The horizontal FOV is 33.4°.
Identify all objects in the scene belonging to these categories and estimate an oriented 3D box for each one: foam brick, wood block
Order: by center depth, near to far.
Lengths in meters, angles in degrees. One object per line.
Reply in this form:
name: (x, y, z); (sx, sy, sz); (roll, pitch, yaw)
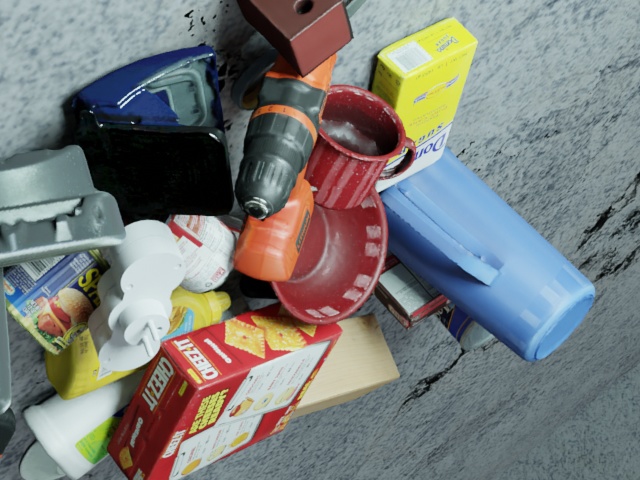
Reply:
foam brick: (-0.020, -0.171, 0.790); (0.053, 0.078, 0.051); (-39, 154, -6)
wood block: (-0.011, 0.159, 1.298); (0.090, 0.091, 0.205); (-33, 164, 38)

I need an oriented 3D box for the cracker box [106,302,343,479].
cracker box: (-0.095, 0.151, 1.084); (0.213, 0.072, 0.164); (-15, 143, -48)

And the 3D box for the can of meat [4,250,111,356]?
can of meat: (-0.214, 0.041, 0.880); (0.084, 0.057, 0.102); (-42, 156, -13)

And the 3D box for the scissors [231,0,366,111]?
scissors: (0.013, -0.169, 0.906); (0.201, 0.016, 0.096); (-37, 153, -4)

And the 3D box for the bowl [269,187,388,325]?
bowl: (-0.007, 0.001, 1.060); (0.161, 0.055, 0.162); (-7, 101, -42)

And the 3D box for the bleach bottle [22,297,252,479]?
bleach bottle: (-0.176, 0.139, 1.103); (0.250, 0.068, 0.102); (-36, 152, -14)

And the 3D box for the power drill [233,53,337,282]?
power drill: (-0.033, -0.049, 0.856); (0.188, 0.057, 0.184); (103, 4, -52)

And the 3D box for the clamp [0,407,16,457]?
clamp: (-0.333, 0.167, 0.962); (0.120, 0.039, 0.171); (-14, 150, -12)

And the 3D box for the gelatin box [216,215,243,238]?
gelatin box: (-0.109, 0.007, 1.014); (0.073, 0.030, 0.089); (-47, 153, 12)

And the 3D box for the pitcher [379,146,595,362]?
pitcher: (0.170, 0.016, 1.154); (0.149, 0.243, 0.145); (-32, 152, -29)

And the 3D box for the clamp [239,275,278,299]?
clamp: (0.007, 0.044, 1.201); (0.164, 0.036, 0.210); (-26, 159, 2)

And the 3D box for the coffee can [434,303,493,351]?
coffee can: (0.175, 0.054, 1.343); (0.102, 0.140, 0.103); (-31, 153, -18)

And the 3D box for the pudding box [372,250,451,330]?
pudding box: (0.105, 0.040, 1.257); (0.090, 0.114, 0.039); (-30, 149, -19)

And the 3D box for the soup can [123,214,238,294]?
soup can: (-0.122, -0.004, 0.906); (0.068, 0.069, 0.102); (-42, 140, 5)

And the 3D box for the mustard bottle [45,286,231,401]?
mustard bottle: (-0.166, 0.085, 1.027); (0.191, 0.058, 0.096); (-18, 140, -38)

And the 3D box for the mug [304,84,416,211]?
mug: (0.032, -0.080, 0.982); (0.117, 0.093, 0.082); (4, 141, -23)

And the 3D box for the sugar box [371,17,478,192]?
sugar box: (0.091, -0.128, 1.046); (0.093, 0.048, 0.176); (-28, 151, -23)
